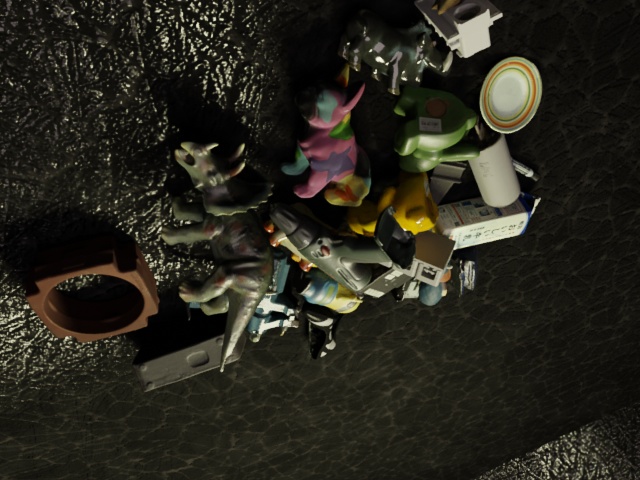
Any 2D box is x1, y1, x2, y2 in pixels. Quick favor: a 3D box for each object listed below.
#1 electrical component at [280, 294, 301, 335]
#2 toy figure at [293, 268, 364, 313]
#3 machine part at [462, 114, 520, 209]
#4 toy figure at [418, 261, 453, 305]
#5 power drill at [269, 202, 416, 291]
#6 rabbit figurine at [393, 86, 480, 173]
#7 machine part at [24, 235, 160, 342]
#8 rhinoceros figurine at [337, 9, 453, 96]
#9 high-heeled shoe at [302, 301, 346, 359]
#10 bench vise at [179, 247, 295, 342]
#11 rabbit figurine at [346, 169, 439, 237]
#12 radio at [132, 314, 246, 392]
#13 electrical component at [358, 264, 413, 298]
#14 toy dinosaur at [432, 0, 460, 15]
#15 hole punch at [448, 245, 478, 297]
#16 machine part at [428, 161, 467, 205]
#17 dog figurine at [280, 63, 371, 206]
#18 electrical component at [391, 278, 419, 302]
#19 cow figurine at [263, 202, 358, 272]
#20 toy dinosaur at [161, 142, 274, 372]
[{"bbox_3d":[-0.076,0.164,1.201,0.045,0.102,0.078,-1,108,-20],"label":"electrical component"},{"bbox_3d":[0.017,0.110,1.187,0.180,0.082,0.089,15,143,-39],"label":"toy figure"},{"bbox_3d":[0.333,-0.143,1.038,0.079,0.079,0.243,-29,135,9],"label":"machine part"},{"bbox_3d":[0.255,0.081,1.191,0.064,0.058,0.154,6,133,-2],"label":"toy figure"},{"bbox_3d":[0.044,0.002,0.922,0.207,0.086,0.231,-15,130,39],"label":"power drill"},{"bbox_3d":[0.194,-0.183,0.942,0.159,0.121,0.170,-5,159,-6],"label":"rabbit figurine"},{"bbox_3d":[-0.419,0.092,1.003,0.201,0.087,0.201,-14,136,-6],"label":"machine part"},{"bbox_3d":[0.118,-0.290,0.826,0.190,0.073,0.112,13,118,-29],"label":"rhinoceros figurine"},{"bbox_3d":[-0.018,0.215,1.255,0.145,0.086,0.248,-52,151,5],"label":"high-heeled shoe"},{"bbox_3d":[-0.165,0.113,1.081,0.240,0.129,0.223,1,131,-28],"label":"bench vise"},{"bbox_3d":[0.129,-0.044,1.024,0.173,0.162,0.121,-7,126,25],"label":"rabbit figurine"},{"bbox_3d":[-0.281,0.240,1.163,0.230,0.131,0.073,-21,102,0],"label":"radio"},{"bbox_3d":[0.148,0.069,1.190,0.134,0.058,0.114,-37,151,19],"label":"electrical component"},{"bbox_3d":[0.251,-0.466,0.587,0.105,0.199,0.471,-2,145,-31],"label":"toy dinosaur"},{"bbox_3d":[0.321,0.046,1.212,0.092,0.116,0.142,-22,138,-9],"label":"hole punch"},{"bbox_3d":[0.236,-0.105,1.078,0.084,0.039,0.138,3,131,-30],"label":"machine part"},{"bbox_3d":[0.032,-0.172,0.886,0.191,0.109,0.219,8,128,-26],"label":"dog figurine"},{"bbox_3d":[0.218,0.090,1.261,0.075,0.048,0.119,-4,131,-18],"label":"electrical component"},{"bbox_3d":[-0.002,-0.003,1.056,0.127,0.086,0.194,-40,124,16],"label":"cow figurine"},{"bbox_3d":[-0.147,0.022,0.914,0.192,0.131,0.404,-13,107,12],"label":"toy dinosaur"}]
